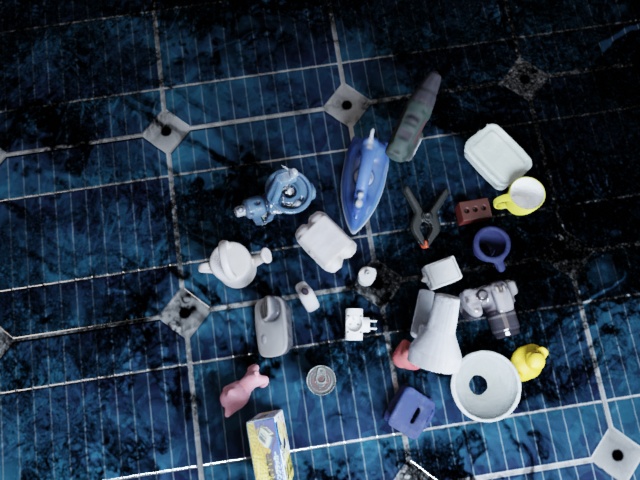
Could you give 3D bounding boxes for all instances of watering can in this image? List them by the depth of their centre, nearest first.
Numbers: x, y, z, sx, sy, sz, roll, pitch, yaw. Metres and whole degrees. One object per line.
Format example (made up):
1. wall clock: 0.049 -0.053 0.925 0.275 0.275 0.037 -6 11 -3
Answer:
1. watering can: -0.208 0.051 1.389 0.173 0.194 0.101 -31 79 -6

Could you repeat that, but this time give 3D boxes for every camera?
1. camera: 0.427 0.174 1.406 0.143 0.101 0.137 -15 78 -3

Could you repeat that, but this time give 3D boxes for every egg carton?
1. egg carton: 0.013 0.005 1.461 0.150 0.069 0.107 44 82 9

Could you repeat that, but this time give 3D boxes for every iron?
1. iron: 0.111 -0.152 1.457 0.118 0.141 0.258 10 78 3

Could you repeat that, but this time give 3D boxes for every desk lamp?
1. desk lamp: 0.271 0.209 1.342 0.118 0.213 0.203 11 78 3

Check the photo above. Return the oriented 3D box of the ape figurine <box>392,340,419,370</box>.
1. ape figurine: 0.215 0.279 1.389 0.076 0.092 0.078 -12 78 -2

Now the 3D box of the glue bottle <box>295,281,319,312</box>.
1. glue bottle: -0.034 0.131 1.381 0.037 0.173 0.078 -32 79 -6

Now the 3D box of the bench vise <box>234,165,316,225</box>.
1. bench vise: -0.106 -0.103 1.408 0.207 0.220 0.121 -40 80 -7

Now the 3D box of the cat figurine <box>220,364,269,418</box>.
1. cat figurine: -0.187 0.357 1.362 0.067 0.118 0.128 44 82 9

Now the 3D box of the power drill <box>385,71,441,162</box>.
1. power drill: 0.231 -0.290 1.451 0.075 0.208 0.230 25 79 6

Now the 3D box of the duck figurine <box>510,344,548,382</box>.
1. duck figurine: 0.510 0.297 1.387 0.104 0.086 0.077 -43 81 -8

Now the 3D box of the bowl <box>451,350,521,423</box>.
1. bowl: 0.392 0.351 1.382 0.167 0.075 0.167 0 78 0

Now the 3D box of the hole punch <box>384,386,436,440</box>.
1. hole punch: 0.218 0.410 1.362 0.101 0.091 0.109 30 80 7

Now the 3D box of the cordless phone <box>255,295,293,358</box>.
1. cordless phone: -0.116 0.202 1.360 0.094 0.185 0.147 -9 78 -1

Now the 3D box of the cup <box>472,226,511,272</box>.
1. cup: 0.427 0.030 1.440 0.091 0.095 0.118 -20 78 -4
